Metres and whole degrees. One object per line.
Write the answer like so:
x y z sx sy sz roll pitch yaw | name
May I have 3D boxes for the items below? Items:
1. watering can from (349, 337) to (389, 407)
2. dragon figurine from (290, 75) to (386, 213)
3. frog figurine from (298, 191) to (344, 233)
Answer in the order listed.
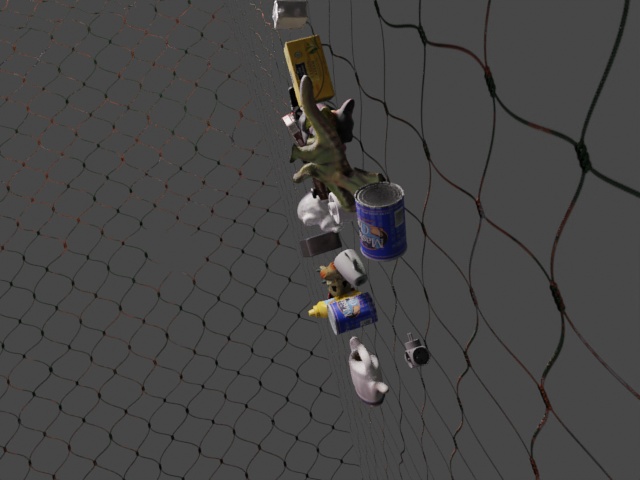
0.173 0.485 1.789 0.104 0.220 0.353 -17 24 -8 | watering can
0.052 -0.186 1.198 0.244 0.124 0.402 29 -23 13 | dragon figurine
0.005 -0.088 1.743 0.138 0.162 0.120 -27 -34 -20 | frog figurine
